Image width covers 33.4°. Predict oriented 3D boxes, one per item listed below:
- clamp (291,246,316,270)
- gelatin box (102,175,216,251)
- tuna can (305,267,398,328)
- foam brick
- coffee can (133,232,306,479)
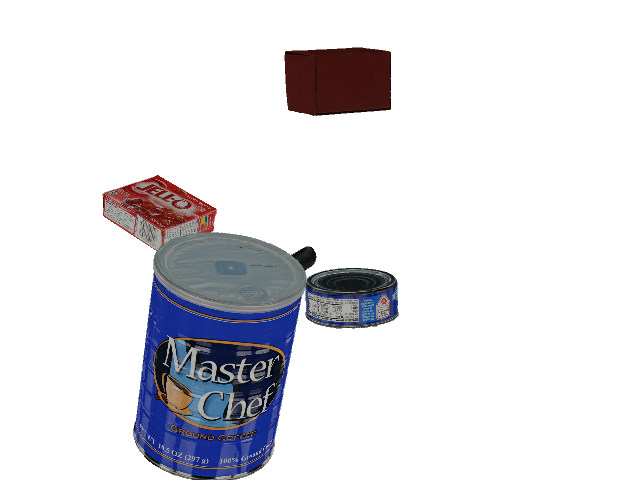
[{"bbox_3d":[-0.075,0.054,1.251,0.120,0.039,0.171,-5,37,18],"label":"clamp"},{"bbox_3d":[-0.160,-0.029,1.054,0.089,0.030,0.073,30,35,31],"label":"gelatin box"},{"bbox_3d":[0.028,0.051,0.975,0.086,0.034,0.086,-2,14,0],"label":"tuna can"},{"bbox_3d":[0.015,-0.136,0.913,0.078,0.051,0.053,-8,17,-29],"label":"foam brick"},{"bbox_3d":[-0.071,0.079,0.738,0.102,0.140,0.103,9,25,-4],"label":"coffee can"}]
